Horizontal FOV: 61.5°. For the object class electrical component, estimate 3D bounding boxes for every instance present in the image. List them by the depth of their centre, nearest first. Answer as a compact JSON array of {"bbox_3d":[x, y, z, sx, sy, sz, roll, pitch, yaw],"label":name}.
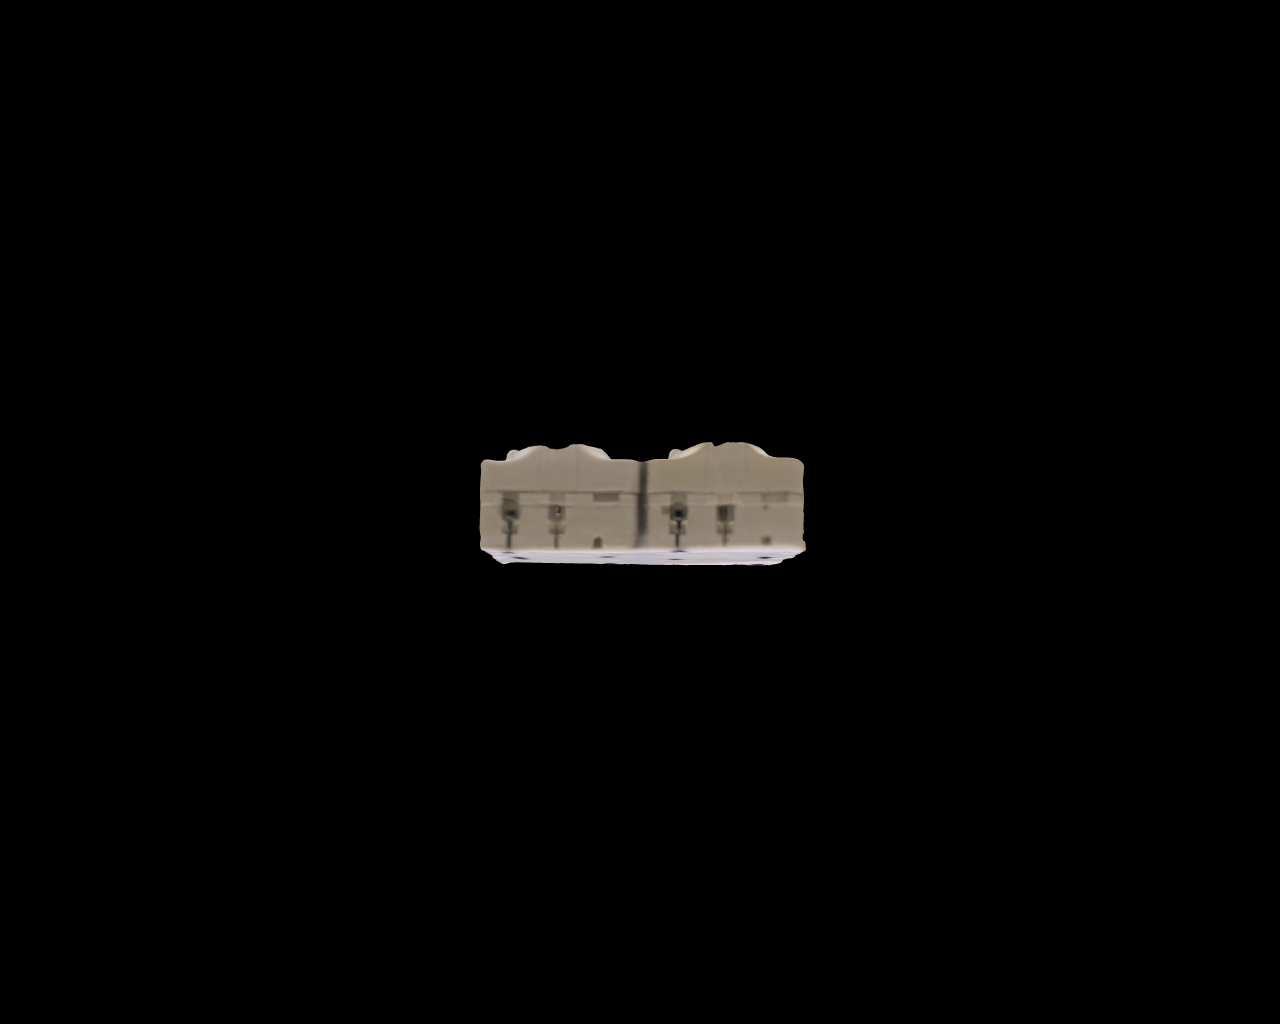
[{"bbox_3d":[0.001,-0.003,0.650,0.186,0.060,0.105,0,-7,0],"label":"electrical component"}]
